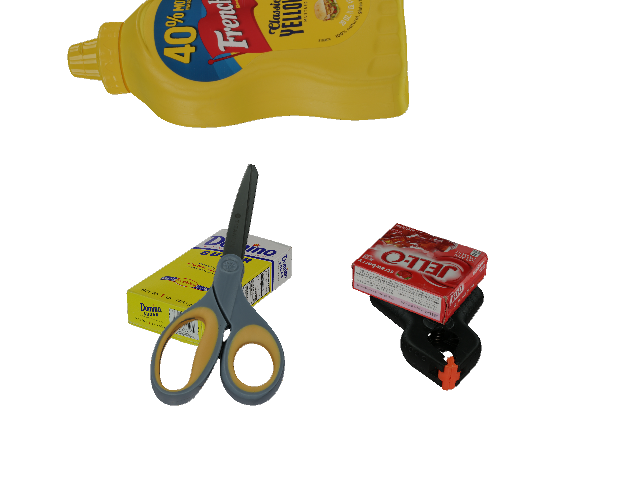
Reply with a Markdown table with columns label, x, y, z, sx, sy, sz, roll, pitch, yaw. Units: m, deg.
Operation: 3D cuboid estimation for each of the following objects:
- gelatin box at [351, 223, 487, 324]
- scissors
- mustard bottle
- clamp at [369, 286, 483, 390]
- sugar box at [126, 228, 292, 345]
| label | x | y | z | sx | sy | sz | roll | pitch | yaw |
| --- | --- | --- | --- | --- | --- | --- | --- | --- | --- |
| gelatin box | 0.082 | 0.025 | 0.878 | 0.089 | 0.030 | 0.073 | 20 | 39 | 28 |
| scissors | -0.048 | 0.033 | 0.735 | 0.096 | 0.201 | 0.016 | 20 | -34 | 11 |
| mustard bottle | -0.047 | -0.108 | 0.604 | 0.191 | 0.096 | 0.058 | -3 | -34 | 5 |
| clamp | 0.126 | 0.089 | 1.076 | 0.120 | 0.039 | 0.171 | -9 | 31 | -9 |
| sugar box | -0.112 | 0.044 | 1.115 | 0.093 | 0.048 | 0.176 | 15 | 31 | 24 |
